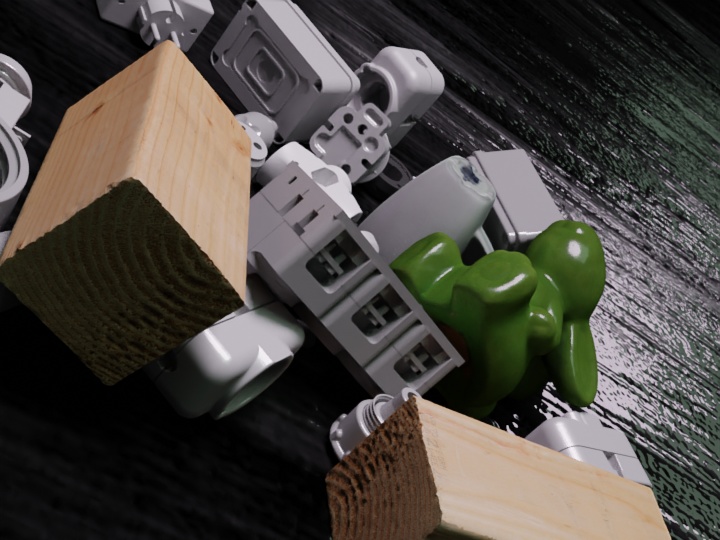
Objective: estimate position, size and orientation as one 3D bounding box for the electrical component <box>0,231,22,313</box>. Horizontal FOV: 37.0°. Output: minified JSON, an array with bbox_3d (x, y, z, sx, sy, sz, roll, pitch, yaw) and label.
[{"bbox_3d":[-0.186,-0.002,0.583,0.040,0.040,0.078,47,29,7],"label":"electrical component"}]

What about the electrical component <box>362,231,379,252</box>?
[{"bbox_3d":[0.000,0.000,0.815,0.040,0.040,0.046,9,49,-46],"label":"electrical component"}]

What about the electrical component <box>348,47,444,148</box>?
[{"bbox_3d":[0.023,-0.158,0.997,0.059,0.095,0.053,-8,57,-55],"label":"electrical component"}]

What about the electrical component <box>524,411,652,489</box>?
[{"bbox_3d":[0.165,0.147,0.807,0.095,0.053,0.059,17,38,-38],"label":"electrical component"}]

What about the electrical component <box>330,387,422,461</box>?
[{"bbox_3d":[0.015,0.099,0.675,0.048,0.062,0.048,31,31,-21],"label":"electrical component"}]

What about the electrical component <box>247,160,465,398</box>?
[{"bbox_3d":[-0.010,0.015,0.695,0.150,0.062,0.089,50,-2,-34],"label":"electrical component"}]

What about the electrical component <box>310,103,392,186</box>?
[{"bbox_3d":[-0.006,-0.103,0.916,0.058,0.078,0.057,46,8,6],"label":"electrical component"}]

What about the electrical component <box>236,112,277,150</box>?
[{"bbox_3d":[-0.084,-0.110,0.862,0.035,0.035,0.061,45,26,4],"label":"electrical component"}]

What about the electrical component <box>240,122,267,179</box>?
[{"bbox_3d":[-0.099,-0.075,0.775,0.045,0.055,0.045,31,31,-21],"label":"electrical component"}]

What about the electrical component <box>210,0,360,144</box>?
[{"bbox_3d":[-0.064,-0.171,0.924,0.113,0.078,0.057,52,33,16],"label":"electrical component"}]

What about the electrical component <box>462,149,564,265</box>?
[{"bbox_3d":[0.124,-0.030,0.929,0.056,0.108,0.108,-7,49,-17],"label":"electrical component"}]

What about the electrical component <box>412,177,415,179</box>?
[{"bbox_3d":[0.090,-0.068,0.994,0.081,0.063,0.042,17,37,-39],"label":"electrical component"}]

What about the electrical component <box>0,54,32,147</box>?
[{"bbox_3d":[-0.230,-0.101,0.658,0.066,0.048,0.055,33,38,-18],"label":"electrical component"}]

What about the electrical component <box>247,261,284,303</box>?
[{"bbox_3d":[-0.038,-0.014,0.767,0.078,0.057,0.058,7,45,-47],"label":"electrical component"}]

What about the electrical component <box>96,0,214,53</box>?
[{"bbox_3d":[-0.165,-0.207,0.879,0.083,0.047,0.075,16,38,-40],"label":"electrical component"}]

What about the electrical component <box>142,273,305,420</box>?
[{"bbox_3d":[-0.080,0.046,0.637,0.059,0.053,0.095,49,29,11],"label":"electrical component"}]

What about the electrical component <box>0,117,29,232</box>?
[{"bbox_3d":[-0.233,-0.060,0.581,0.108,0.060,0.108,31,31,-21],"label":"electrical component"}]

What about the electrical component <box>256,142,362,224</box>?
[{"bbox_3d":[-0.032,-0.062,0.853,0.077,0.043,0.079,47,29,8],"label":"electrical component"}]
